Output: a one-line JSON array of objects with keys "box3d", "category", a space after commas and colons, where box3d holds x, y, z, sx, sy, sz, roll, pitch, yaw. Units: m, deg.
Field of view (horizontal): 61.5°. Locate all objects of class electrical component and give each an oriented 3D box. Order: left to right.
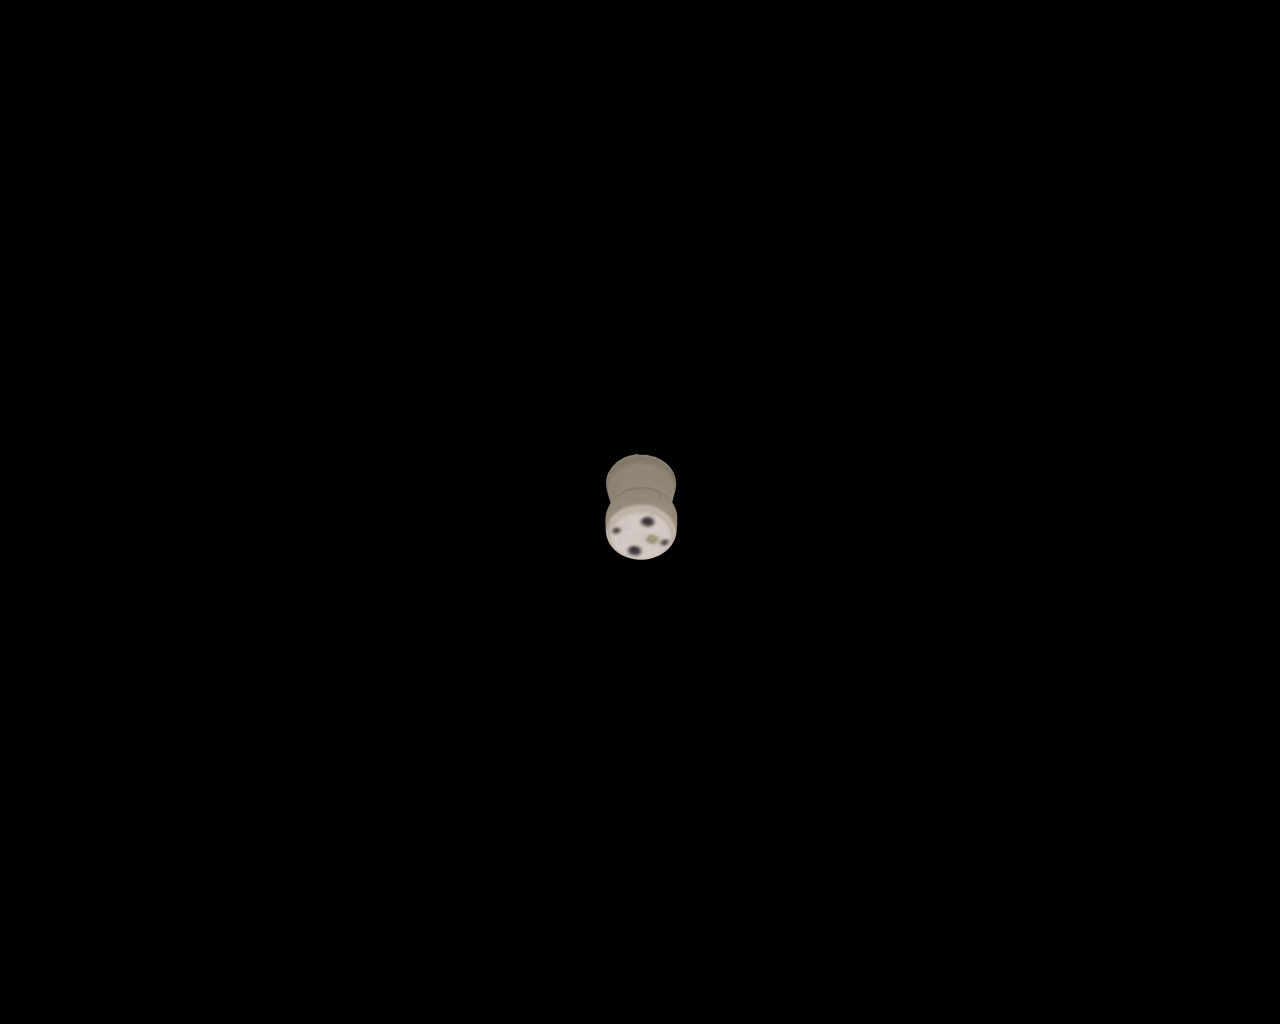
[{"box3d": [0.001, -0.003, 0.650, 0.045, 0.044, 0.055, 0, 37, 0], "category": "electrical component"}]
